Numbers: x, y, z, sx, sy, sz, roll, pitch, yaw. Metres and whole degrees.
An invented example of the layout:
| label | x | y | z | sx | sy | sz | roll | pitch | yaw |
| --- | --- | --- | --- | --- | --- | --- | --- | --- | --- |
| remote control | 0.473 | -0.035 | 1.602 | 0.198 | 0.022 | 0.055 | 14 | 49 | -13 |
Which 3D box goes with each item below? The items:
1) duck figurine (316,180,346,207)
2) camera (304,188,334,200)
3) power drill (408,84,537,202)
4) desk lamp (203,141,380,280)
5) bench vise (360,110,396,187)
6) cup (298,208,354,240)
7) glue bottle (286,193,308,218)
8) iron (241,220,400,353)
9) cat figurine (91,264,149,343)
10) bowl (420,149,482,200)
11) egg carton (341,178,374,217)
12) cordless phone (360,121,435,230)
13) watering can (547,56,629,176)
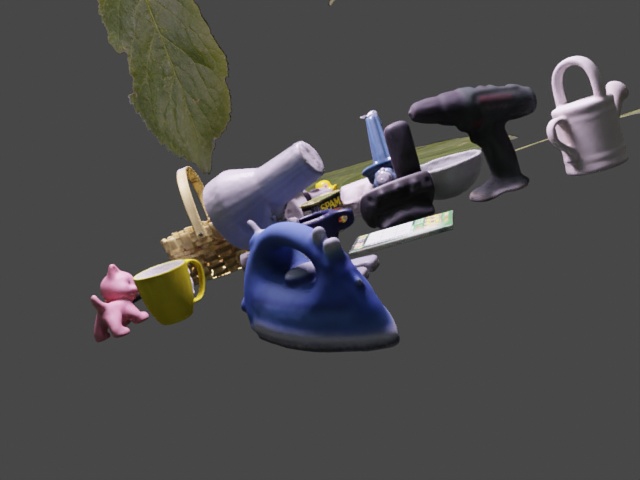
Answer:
| label | x | y | z | sx | sy | sz | roll | pitch | yaw |
| --- | --- | --- | --- | --- | --- | --- | --- | --- | --- |
| duck figurine | 0.013 | -0.121 | 1.579 | 0.104 | 0.086 | 0.078 | -12 | 13 | 34 |
| camera | -0.043 | -0.082 | 1.438 | 0.143 | 0.101 | 0.136 | -24 | 11 | -23 |
| power drill | 0.293 | -0.181 | 1.041 | 0.230 | 0.208 | 0.075 | -21 | 11 | -7 |
| desk lamp | -0.045 | -0.024 | 0.836 | 0.202 | 0.214 | 0.118 | -15 | 12 | 23 |
| bench vise | 0.149 | -0.173 | 1.231 | 0.121 | 0.220 | 0.207 | -20 | 11 | -2 |
| cup | 0.009 | 0.003 | 0.927 | 0.117 | 0.095 | 0.092 | -18 | 11 | 9 |
| glue bottle | -0.057 | -0.086 | 1.286 | 0.037 | 0.173 | 0.078 | -28 | 14 | -37 |
| iron | -0.011 | 0.039 | 0.653 | 0.119 | 0.141 | 0.257 | -26 | 12 | -29 |
| cat figurine | -0.367 | 0.105 | 1.025 | 0.067 | 0.118 | 0.128 | -17 | 11 | 15 |
| bowl | 0.263 | -0.128 | 1.191 | 0.167 | 0.075 | 0.167 | -19 | 11 | 4 |
| egg carton | 0.105 | -0.106 | 1.381 | 0.107 | 0.069 | 0.150 | -20 | 10 | 0 |
| cordless phone | 0.134 | -0.122 | 1.093 | 0.147 | 0.185 | 0.094 | -21 | 11 | -9 |
| watering can | 0.456 | -0.220 | 0.983 | 0.100 | 0.194 | 0.173 | -8 | 16 | 47 |
